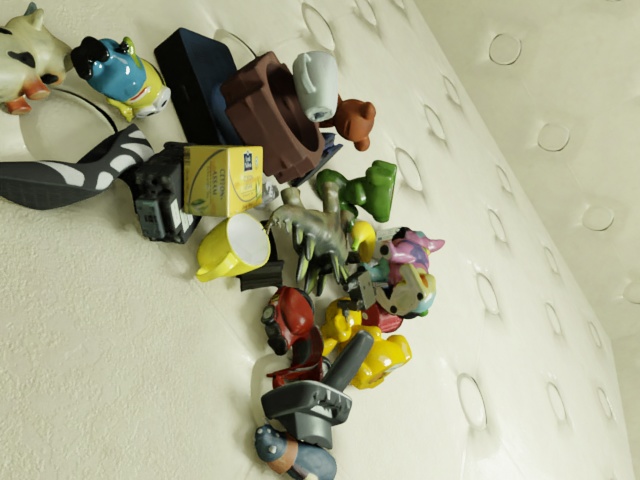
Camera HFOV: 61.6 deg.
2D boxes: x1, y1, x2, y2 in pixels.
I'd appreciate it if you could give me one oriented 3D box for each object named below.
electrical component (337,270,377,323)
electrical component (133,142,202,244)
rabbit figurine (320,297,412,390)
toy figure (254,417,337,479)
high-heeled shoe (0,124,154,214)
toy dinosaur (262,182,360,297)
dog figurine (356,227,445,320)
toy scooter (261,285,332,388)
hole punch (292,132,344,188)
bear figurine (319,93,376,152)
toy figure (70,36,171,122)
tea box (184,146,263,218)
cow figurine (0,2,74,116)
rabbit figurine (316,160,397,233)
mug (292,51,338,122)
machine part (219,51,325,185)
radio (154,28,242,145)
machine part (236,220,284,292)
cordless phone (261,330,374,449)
[{"bbox_3d":[0.064,0.096,0.942,0.102,0.045,0.078,-37,111,-60],"label":"electrical component"},{"bbox_3d":[-0.210,-0.062,0.758,0.134,0.058,0.114,-71,161,-56],"label":"electrical component"},{"bbox_3d":[0.057,0.184,0.990,0.162,0.122,0.173,3,51,-44],"label":"rabbit figurine"},{"bbox_3d":[-0.040,0.313,0.780,0.154,0.064,0.058,36,78,-29],"label":"toy figure"},{"bbox_3d":[-0.307,-0.111,0.680,0.248,0.086,0.145,14,60,-61],"label":"high-heeled shoe"},{"bbox_3d":[-0.002,-0.003,0.966,0.471,0.105,0.198,36,42,-62],"label":"toy dinosaur"},{"bbox_3d":[0.194,0.057,1.093,0.219,0.108,0.192,-11,57,-49],"label":"dog figurine"},{"bbox_3d":[-0.048,0.169,0.861,0.135,0.075,0.183,-20,89,-56],"label":"toy scooter"},{"bbox_3d":[-0.025,-0.183,1.115,0.092,0.116,0.142,53,32,-1],"label":"hole punch"},{"bbox_3d":[0.040,-0.267,1.061,0.132,0.196,0.120,-47,152,-38],"label":"bear figurine"},{"bbox_3d":[-0.280,-0.237,0.770,0.180,0.082,0.089,23,55,-76],"label":"toy figure"},{"bbox_3d":[-0.138,-0.092,0.798,0.169,0.068,0.098,-48,142,-74],"label":"tea box"},{"bbox_3d":[-0.388,-0.221,0.651,0.195,0.085,0.127,-28,98,-57],"label":"cow figurine"},{"bbox_3d":[0.075,-0.105,1.180,0.121,0.170,0.158,-62,159,-58],"label":"rabbit figurine"},{"bbox_3d":[-0.007,-0.271,0.945,0.109,0.081,0.107,43,37,-68],"label":"mug"},{"bbox_3d":[-0.079,-0.214,0.944,0.201,0.087,0.201,56,22,-22],"label":"machine part"},{"bbox_3d":[-0.192,-0.250,0.958,0.131,0.073,0.229,-11,78,-58],"label":"radio"},{"bbox_3d":[-0.099,0.025,0.888,0.039,0.084,0.139,77,6,-49],"label":"machine part"},{"bbox_3d":[0.012,0.207,0.807,0.184,0.089,0.146,-55,140,-7],"label":"cordless phone"}]
